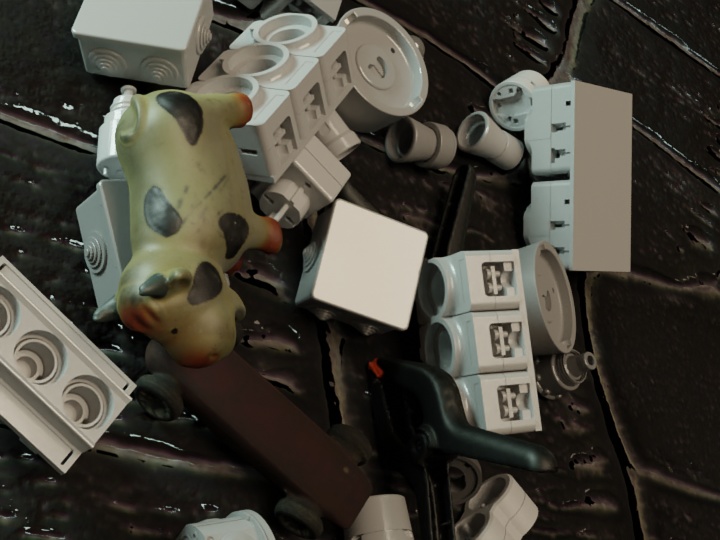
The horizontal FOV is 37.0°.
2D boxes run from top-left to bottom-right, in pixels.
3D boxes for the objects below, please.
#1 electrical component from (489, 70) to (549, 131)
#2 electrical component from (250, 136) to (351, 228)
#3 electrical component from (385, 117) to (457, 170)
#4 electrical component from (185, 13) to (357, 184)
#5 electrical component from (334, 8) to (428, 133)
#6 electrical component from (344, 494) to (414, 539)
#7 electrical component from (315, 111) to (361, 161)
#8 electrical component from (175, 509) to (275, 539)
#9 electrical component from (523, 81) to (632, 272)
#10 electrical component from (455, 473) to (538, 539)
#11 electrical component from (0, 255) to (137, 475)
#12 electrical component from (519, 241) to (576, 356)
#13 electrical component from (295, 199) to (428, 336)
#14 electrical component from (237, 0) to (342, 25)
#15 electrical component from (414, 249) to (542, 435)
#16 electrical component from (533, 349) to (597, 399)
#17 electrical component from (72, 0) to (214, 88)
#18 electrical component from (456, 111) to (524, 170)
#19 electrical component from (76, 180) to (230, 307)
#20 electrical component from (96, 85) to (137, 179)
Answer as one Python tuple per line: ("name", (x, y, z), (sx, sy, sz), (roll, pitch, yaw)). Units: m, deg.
("electrical component", (0.172, -0.181, 1.143), (0.055, 0.055, 0.047), (56, 42, -6))
("electrical component", (-0.057, -0.060, 0.879), (0.047, 0.066, 0.076), (46, 48, -16))
("electrical component", (0.058, -0.120, 1.022), (0.055, 0.045, 0.045), (6, 67, -39))
("electrical component", (-0.078, -0.144, 0.871), (0.150, 0.089, 0.061), (-56, 147, -41))
("electrical component", (0.003, -0.178, 0.989), (0.108, 0.060, 0.108), (18, 60, -34))
("electrical component", (0.014, 0.202, 0.830), (0.055, 0.055, 0.047), (10, 61, -38))
("electrical component", (-0.028, -0.120, 0.951), (0.040, 0.040, 0.046), (-34, 89, -44))
("electrical component", (-0.090, 0.204, 0.722), (0.051, 0.080, 0.080), (-1, 71, -36))
("electrical component", (0.225, -0.092, 1.107), (0.105, 0.060, 0.186), (1, 89, -45))
("electrical component", (0.111, 0.243, 0.896), (0.073, 0.052, 0.138), (51, 47, -11))
("electrical component", (-0.215, 0.063, 0.687), (0.121, 0.063, 0.078), (47, 47, -14))
("electrical component", (0.158, 0.031, 1.021), (0.108, 0.060, 0.108), (37, 47, -52))
("electrical component", (0.000, 0.000, 0.894), (0.100, 0.048, 0.099), (20, 71, -20))
("electrical component", (-0.061, -0.310, 0.995), (0.105, 0.060, 0.186), (33, 52, -26))
("electrical component", (0.092, 0.065, 0.900), (0.062, 0.089, 0.150), (-2, 80, -26))
("electrical component", (0.198, 0.095, 1.032), (0.048, 0.062, 0.048), (18, 59, -34))
("electrical component", (-0.165, -0.192, 0.834), (0.100, 0.048, 0.099), (10, 58, 3))
("electrical component", (0.136, -0.128, 1.096), (0.065, 0.044, 0.044), (24, 56, -37))
("electrical component", (-0.153, -0.017, 0.788), (0.100, 0.048, 0.099), (-5, 74, -42))
("electrical component", (-0.177, -0.103, 0.813), (0.040, 0.040, 0.078), (16, 61, -35))
